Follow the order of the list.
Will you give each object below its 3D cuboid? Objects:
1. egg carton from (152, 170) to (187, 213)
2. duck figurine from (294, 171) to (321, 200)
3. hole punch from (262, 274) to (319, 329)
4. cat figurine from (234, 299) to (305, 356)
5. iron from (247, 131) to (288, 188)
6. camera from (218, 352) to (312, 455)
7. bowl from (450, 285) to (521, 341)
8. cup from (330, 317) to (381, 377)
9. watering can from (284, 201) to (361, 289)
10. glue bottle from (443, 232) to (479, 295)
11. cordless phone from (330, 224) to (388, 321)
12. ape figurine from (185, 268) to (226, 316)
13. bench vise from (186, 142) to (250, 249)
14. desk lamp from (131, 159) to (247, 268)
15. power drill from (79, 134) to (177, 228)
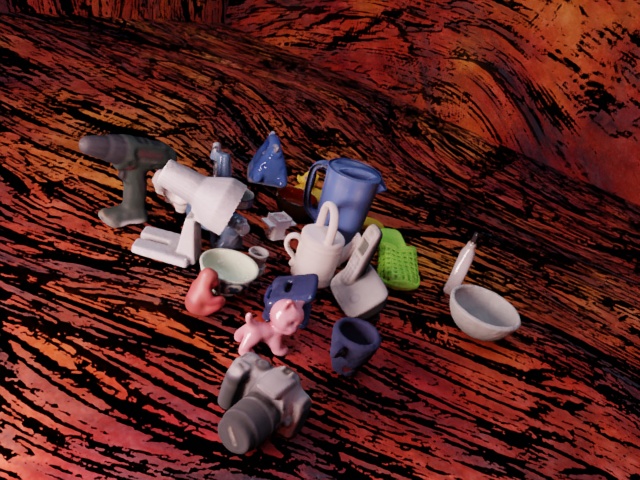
[{"bbox_3d":[-0.351,-0.129,1.445,0.107,0.069,0.150,-14,41,-45],"label":"egg carton"},{"bbox_3d":[-0.027,-0.157,1.671,0.104,0.086,0.077,14,28,-7],"label":"duck figurine"},{"bbox_3d":[-0.059,0.113,1.156,0.101,0.091,0.108,17,28,-3],"label":"hole punch"},{"bbox_3d":[-0.083,0.150,1.047,0.128,0.118,0.067,1,32,-30],"label":"cat figurine"},{"bbox_3d":[-0.150,-0.256,1.717,0.119,0.141,0.258,10,29,-15],"label":"iron"},{"bbox_3d":[-0.101,0.248,0.876,0.143,0.101,0.137,30,30,21],"label":"camera"},{"bbox_3d":[0.365,0.178,1.309,0.167,0.075,0.167,14,28,-7],"label":"bowl"},{"bbox_3d":[0.049,0.208,1.046,0.091,0.095,0.118,33,31,26],"label":"cup"},{"bbox_3d":[0.011,0.003,1.286,0.173,0.194,0.100,-5,35,-36],"label":"watering can"},{"bbox_3d":[0.357,0.054,1.423,0.037,0.173,0.078,23,28,10],"label":"glue bottle"},{"bbox_3d":[0.100,0.070,1.228,0.094,0.185,0.147,2,31,-27],"label":"cordless phone"},{"bbox_3d":[-0.217,0.095,1.095,0.076,0.092,0.077,-3,34,-35],"label":"ape figurine"},{"bbox_3d":[-0.215,-0.098,1.308,0.207,0.220,0.122,29,30,20],"label":"bench vise"},{"bbox_3d":[-0.271,-0.053,1.200,0.203,0.213,0.118,15,28,-5],"label":"desk lamp"},{"bbox_3d":[-0.427,-0.137,1.264,0.075,0.208,0.230,34,32,29],"label":"power drill"}]
